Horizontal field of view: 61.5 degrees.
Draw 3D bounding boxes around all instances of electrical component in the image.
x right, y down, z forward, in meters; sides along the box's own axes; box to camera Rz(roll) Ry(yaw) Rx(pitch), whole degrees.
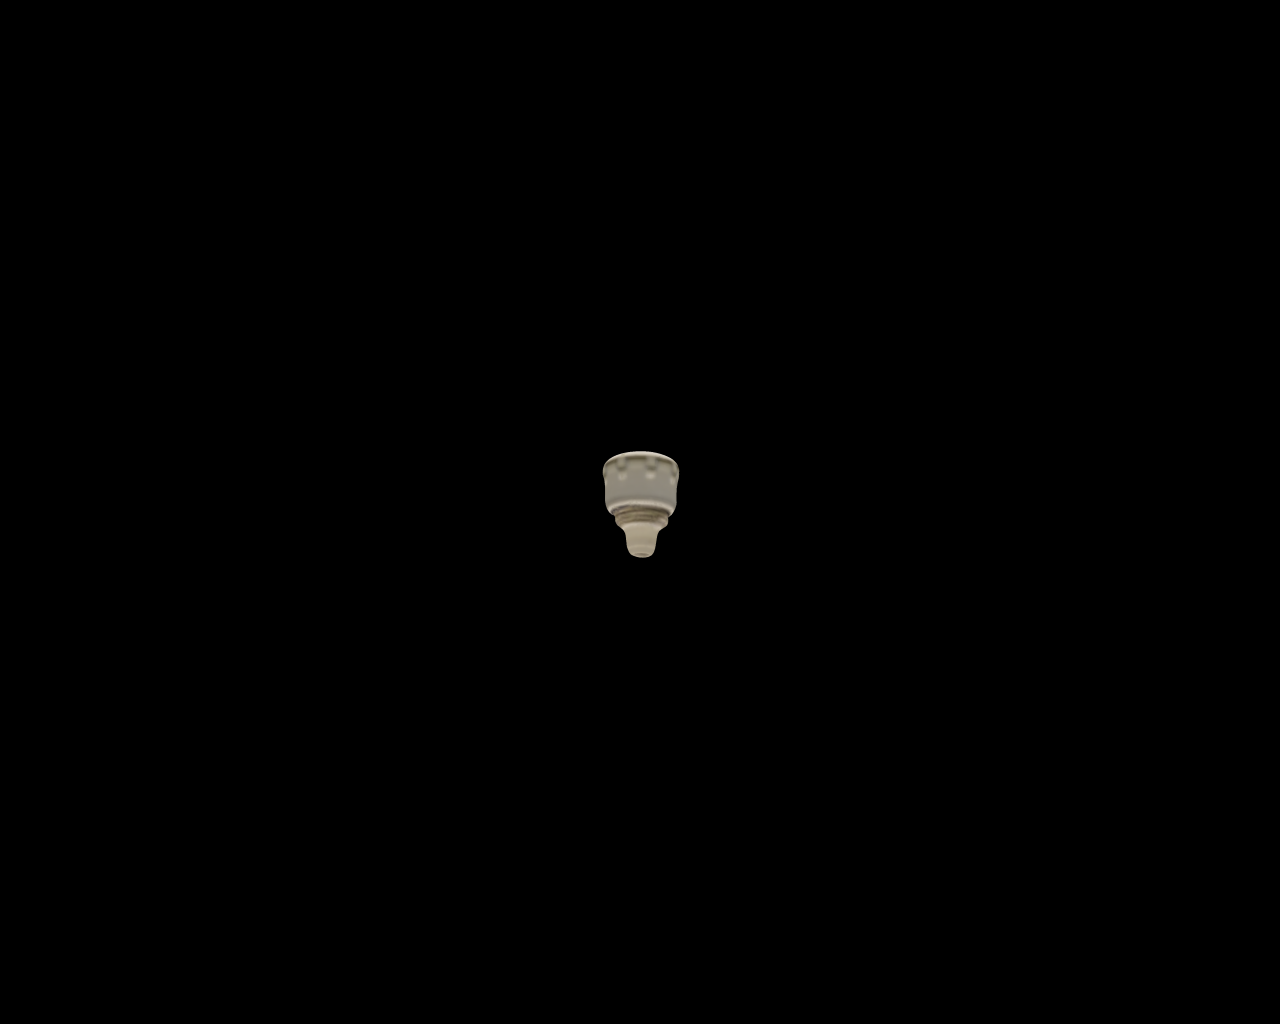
[{"bbox_3d":[0.001,-0.003,0.650,0.048,0.062,0.048,0,-16,0],"label":"electrical component"}]
